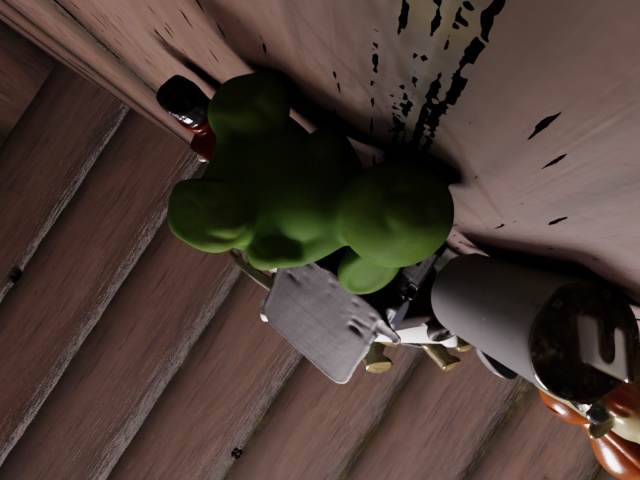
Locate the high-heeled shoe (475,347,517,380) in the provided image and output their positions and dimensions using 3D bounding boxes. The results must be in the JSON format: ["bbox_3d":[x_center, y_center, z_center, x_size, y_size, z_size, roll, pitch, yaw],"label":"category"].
[{"bbox_3d":[0.292,0.169,0.899,0.248,0.086,0.145,22,180,-38],"label":"high-heeled shoe"}]

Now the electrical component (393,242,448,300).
[{"bbox_3d":[0.074,0.006,0.523,0.048,0.075,0.119,32,175,32],"label":"electrical component"}]

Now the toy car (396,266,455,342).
[{"bbox_3d":[0.063,0.076,0.585,0.202,0.053,0.089,-3,-132,-21],"label":"toy car"}]

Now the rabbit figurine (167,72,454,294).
[{"bbox_3d":[0.009,-0.016,0.365,0.170,0.121,0.159,16,163,31],"label":"rabbit figurine"}]

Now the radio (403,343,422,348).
[{"bbox_3d":[0.116,0.119,0.997,0.230,0.131,0.073,10,176,0],"label":"radio"}]

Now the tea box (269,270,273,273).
[{"bbox_3d":[-0.035,0.002,1.077,0.169,0.098,0.068,-6,-156,-37],"label":"tea box"}]

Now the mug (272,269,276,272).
[{"bbox_3d":[-0.069,-0.022,0.730,0.107,0.081,0.109,45,-153,-56],"label":"mug"}]

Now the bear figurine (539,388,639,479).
[{"bbox_3d":[0.381,0.218,0.714,0.195,0.132,0.120,52,175,-9],"label":"bear figurine"}]

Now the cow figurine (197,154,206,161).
[{"bbox_3d":[-0.075,-0.090,0.691,0.168,0.068,0.098,36,-174,38],"label":"cow figurine"}]

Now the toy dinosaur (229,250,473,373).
[{"bbox_3d":[0.087,0.103,0.850,0.471,0.105,0.199,14,-144,-29],"label":"toy dinosaur"}]

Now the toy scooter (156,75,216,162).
[{"bbox_3d":[-0.082,-0.091,0.559,0.184,0.075,0.135,39,177,-1],"label":"toy scooter"}]

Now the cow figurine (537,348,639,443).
[{"bbox_3d":[0.269,0.137,0.508,0.127,0.085,0.195,27,-178,-17],"label":"cow figurine"}]

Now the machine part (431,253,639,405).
[{"bbox_3d":[0.148,0.056,0.405,0.079,0.079,0.243,33,179,-11],"label":"machine part"}]

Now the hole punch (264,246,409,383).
[{"bbox_3d":[0.023,0.048,0.491,0.142,0.092,0.115,42,138,19],"label":"hole punch"}]
